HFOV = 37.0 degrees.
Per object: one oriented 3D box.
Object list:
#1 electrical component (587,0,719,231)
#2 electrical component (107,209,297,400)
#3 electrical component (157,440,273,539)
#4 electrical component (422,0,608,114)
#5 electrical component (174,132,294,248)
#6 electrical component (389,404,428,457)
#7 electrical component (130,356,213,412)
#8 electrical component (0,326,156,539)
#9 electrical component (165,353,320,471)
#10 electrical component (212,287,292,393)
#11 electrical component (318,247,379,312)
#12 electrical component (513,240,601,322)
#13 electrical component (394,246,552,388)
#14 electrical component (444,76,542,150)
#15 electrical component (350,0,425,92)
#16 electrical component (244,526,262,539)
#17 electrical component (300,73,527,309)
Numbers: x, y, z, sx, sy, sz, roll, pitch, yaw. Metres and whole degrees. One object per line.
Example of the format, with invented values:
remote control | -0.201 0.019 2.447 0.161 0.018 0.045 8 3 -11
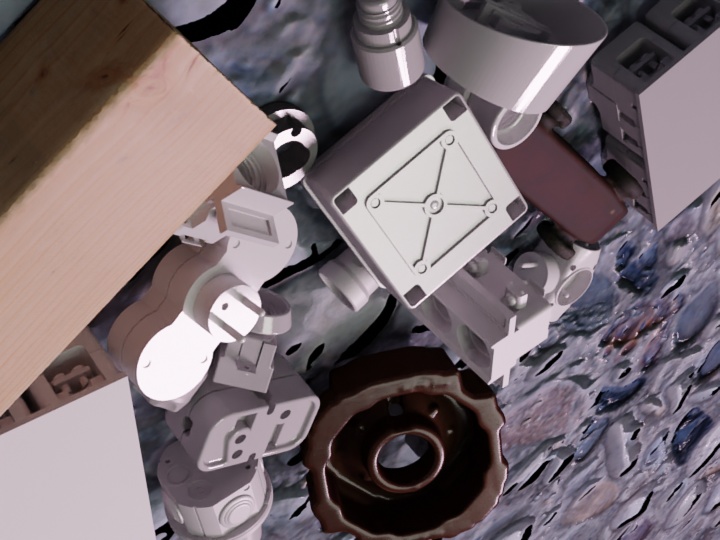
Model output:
electrical component | 0.248 -0.129 0.857 0.105 0.060 0.186 -40 146 -6
electrical component | -0.084 0.019 0.641 0.138 0.074 0.052 -54 138 -6
electrical component | -0.106 0.156 0.785 0.080 0.080 0.051 -29 137 -21
electrical component | 0.091 -0.142 0.653 0.099 0.099 0.064 -5 136 -43
electrical component | -0.078 -0.048 0.603 0.064 0.081 0.042 -28 154 32
electrical component | 0.054 0.133 0.942 0.045 0.055 0.045 -27 142 -23
electrical component | -0.117 0.057 0.700 0.062 0.043 0.043 -53 145 11
electrical component | -0.198 0.129 0.678 0.105 0.060 0.186 -25 141 -26
electrical component | -0.085 0.096 0.758 0.095 0.059 0.053 -7 132 -41
electrical component | -0.074 0.044 0.721 0.048 0.066 0.055 14 113 -12
electrical component | 0.000 0.000 0.762 0.046 0.040 0.040 -43 146 -10
electrical component | 0.158 0.003 0.920 0.079 0.044 0.077 -2 128 -44
electrical component | 0.077 0.016 0.784 0.063 0.121 0.078 -31 144 -23
electrical component | 0.088 -0.113 0.716 0.045 0.055 0.045 -27 142 -23
electrical component | 0.014 -0.140 0.626 0.040 0.040 0.078 -35 144 -13
electrical component | -0.097 0.192 0.862 0.045 0.045 0.055 -14 136 -36
electrical component | 0.036 -0.051 0.700 0.109 0.056 0.108 -41 124 -5
